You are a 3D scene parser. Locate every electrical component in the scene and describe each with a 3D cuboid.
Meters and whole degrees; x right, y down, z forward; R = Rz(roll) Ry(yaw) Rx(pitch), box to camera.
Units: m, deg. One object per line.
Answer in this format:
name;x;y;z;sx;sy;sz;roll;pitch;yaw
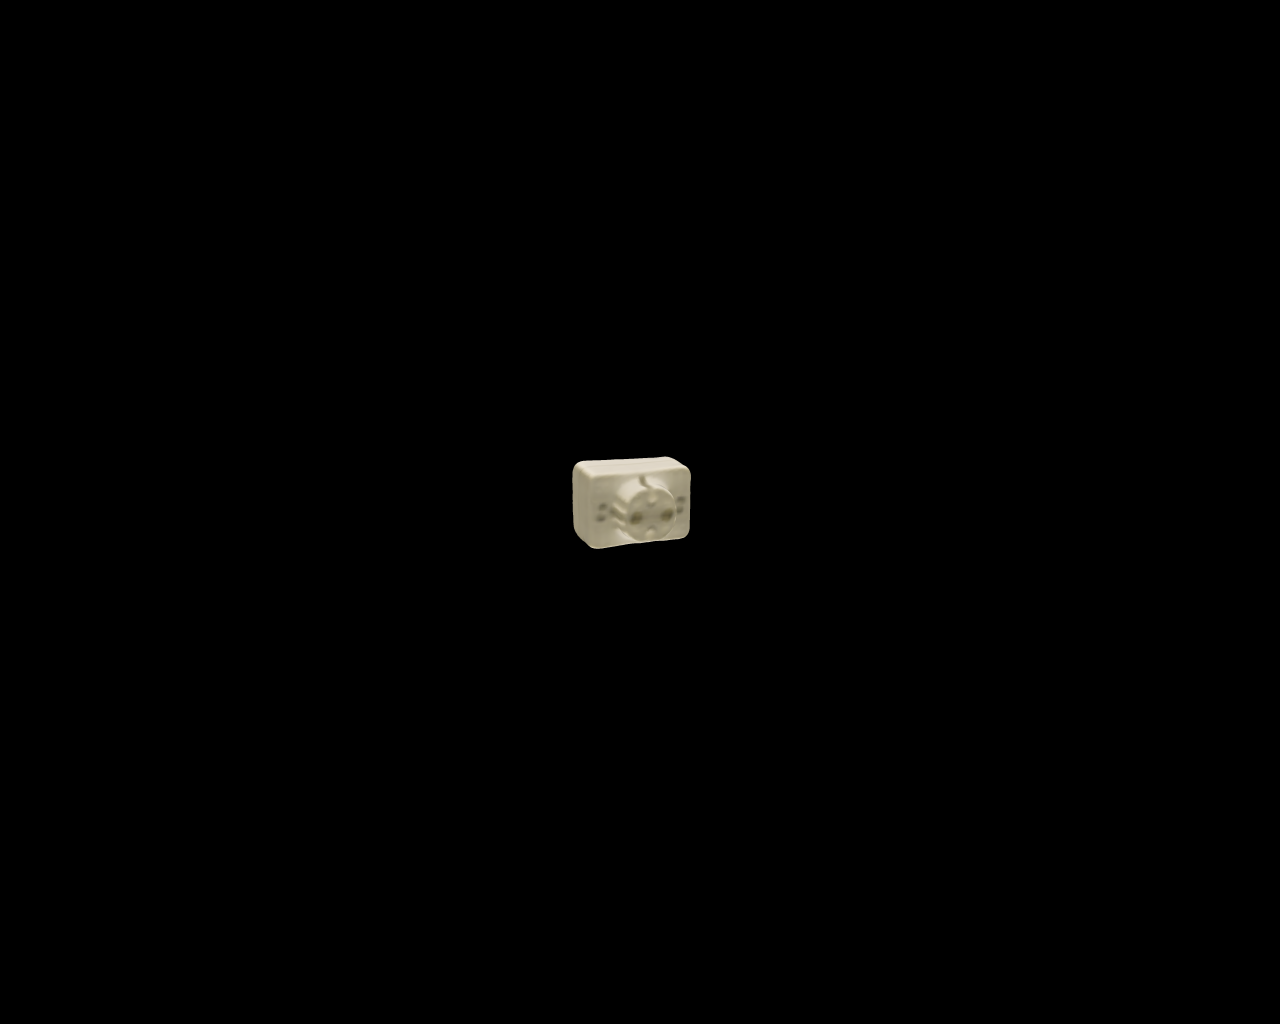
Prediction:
electrical component;0.001;-0.003;0.650;0.066;0.047;0.077;-5;16;-18
